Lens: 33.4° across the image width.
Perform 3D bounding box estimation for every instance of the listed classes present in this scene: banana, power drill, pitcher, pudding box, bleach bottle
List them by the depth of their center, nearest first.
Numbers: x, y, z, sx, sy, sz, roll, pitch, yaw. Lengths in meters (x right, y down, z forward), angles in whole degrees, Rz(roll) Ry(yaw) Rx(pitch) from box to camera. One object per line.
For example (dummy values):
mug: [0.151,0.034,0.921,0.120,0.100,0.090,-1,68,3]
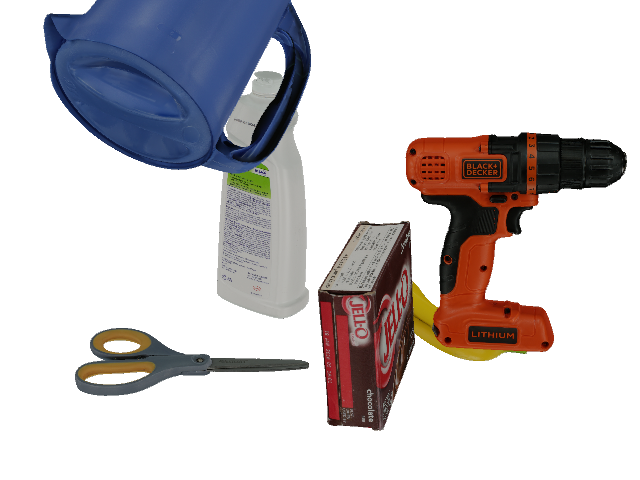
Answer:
pudding box: [0.031,0.048,0.654,0.039,0.090,0.113,2,23,13]
pitcher: [-0.082,-0.176,0.818,0.145,0.242,0.149,13,-32,25]
power drill: [0.166,0.000,0.923,0.184,0.188,0.057,1,13,12]
banana: [0.122,0.083,1.109,0.069,0.037,0.198,5,18,-39]
bleach bottle: [-0.055,-0.050,1.118,0.103,0.251,0.068,17,26,25]

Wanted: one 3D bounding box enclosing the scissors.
scissors: [-0.120,0.101,0.957,0.201,0.016,0.096,-7,32,-18]
